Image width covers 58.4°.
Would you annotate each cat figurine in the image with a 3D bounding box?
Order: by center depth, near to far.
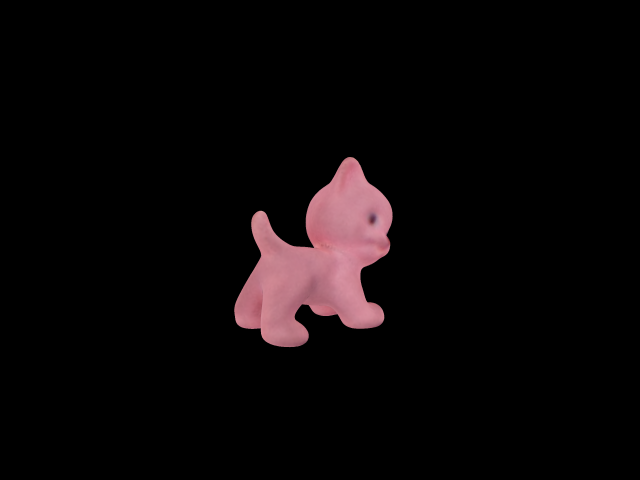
[{"bbox_3d":[0.004,0.001,0.400,0.128,0.118,0.067,-7,11,-39],"label":"cat figurine"}]
